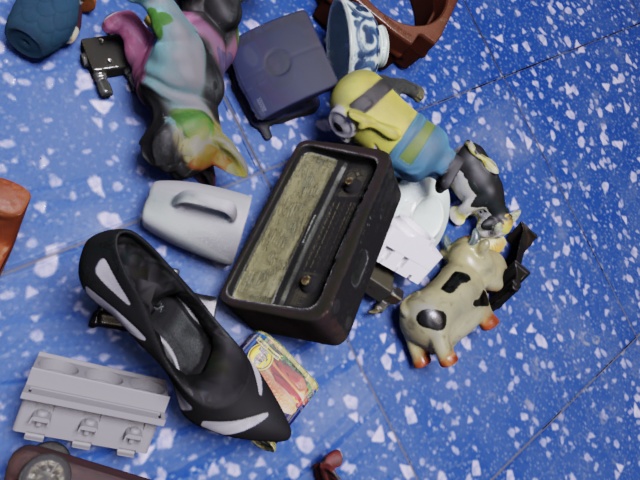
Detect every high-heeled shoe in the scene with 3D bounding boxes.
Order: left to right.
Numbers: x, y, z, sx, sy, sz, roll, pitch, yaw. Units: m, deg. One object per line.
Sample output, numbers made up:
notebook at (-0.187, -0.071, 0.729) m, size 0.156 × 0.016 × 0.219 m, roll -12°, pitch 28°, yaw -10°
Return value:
high-heeled shoe at (-0.102, 0.087, 0.471) m, size 0.249 × 0.145 × 0.086 m, roll 36°, pitch 50°, yaw -6°

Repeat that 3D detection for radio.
radio at (-0.001, -0.002, 0.611) m, size 0.229 × 0.131 × 0.073 m, roll -66°, pitch 149°, yaw -23°

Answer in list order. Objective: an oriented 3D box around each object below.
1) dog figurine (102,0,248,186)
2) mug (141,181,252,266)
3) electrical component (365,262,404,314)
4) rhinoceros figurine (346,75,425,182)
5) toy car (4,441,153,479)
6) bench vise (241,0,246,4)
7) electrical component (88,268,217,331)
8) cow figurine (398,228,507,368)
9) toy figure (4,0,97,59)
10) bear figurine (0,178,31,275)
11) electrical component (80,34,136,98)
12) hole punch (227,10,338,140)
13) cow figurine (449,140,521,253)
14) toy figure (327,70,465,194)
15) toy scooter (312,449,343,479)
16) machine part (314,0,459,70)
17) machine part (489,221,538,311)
dog figurine at (-0.135, -0.169, 0.602) m, size 0.191 × 0.109 × 0.219 m, roll -36°, pitch 107°, yaw -43°
mug at (-0.134, -0.025, 0.575) m, size 0.107 × 0.109 × 0.081 m, roll 15°, pitch 77°, yaw -9°
electrical component at (0.058, 0.047, 0.684) m, size 0.102 × 0.045 × 0.078 m, roll 30°, pitch 37°, yaw -20°
rhinoceros figurine at (0.086, -0.138, 0.729) m, size 0.112 × 0.073 × 0.190 m, roll 12°, pitch 72°, yaw -25°
toy car at (-0.180, 0.233, 0.487) m, size 0.202 × 0.089 × 0.053 m, roll 28°, pitch 65°, yaw -19°
bench vise at (-0.080, -0.410, 0.682) m, size 0.223 × 0.129 × 0.241 m, roll 27°, pitch 46°, yaw -38°
electrical component at (-0.171, 0.063, 0.560) m, size 0.119 × 0.048 × 0.075 m, roll 11°, pitch 72°, yaw -24°
cow figurine at (0.179, 0.069, 0.716) m, size 0.195 × 0.085 × 0.127 m, roll -31°, pitch 99°, yaw -32°
toy figure at (-0.283, -0.266, 0.587) m, size 0.058 × 0.064 × 0.154 m, roll 11°, pitch 61°, yaw 16°
bear figurine at (-0.363, -0.016, 0.442) m, size 0.195 × 0.132 × 0.120 m, roll 28°, pitch 60°, yaw -24°
electrical component at (-0.240, -0.209, 0.614) m, size 0.063 × 0.021 × 0.094 m, roll -19°, pitch 86°, yaw -29°
hole punch at (-0.050, -0.212, 0.675) m, size 0.116 × 0.092 × 0.142 m, roll -25°, pitch 92°, yaw -26°
cow figurine at (0.234, -0.059, 0.769) m, size 0.068 × 0.098 × 0.167 m, roll -37°, pitch 94°, yaw -36°
toy figure at (0.091, -0.130, 0.650) m, size 0.180 × 0.082 × 0.089 m, roll 31°, pitch 64°, yaw -3°
toy scooter at (-0.009, 0.301, 0.563) m, size 0.184 × 0.075 × 0.135 m, roll -4°, pitch 79°, yaw -31°
machine part at (0.095, -0.368, 0.789) m, size 0.201 × 0.087 × 0.201 m, roll 34°, pitch 64°, yaw -17°
machine part at (0.283, 0.037, 0.786) m, size 0.039 × 0.084 × 0.139 m, roll 26°, pitch 54°, yaw 9°
